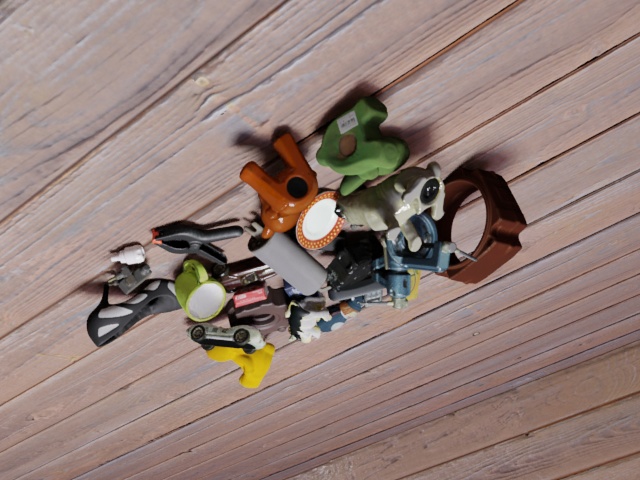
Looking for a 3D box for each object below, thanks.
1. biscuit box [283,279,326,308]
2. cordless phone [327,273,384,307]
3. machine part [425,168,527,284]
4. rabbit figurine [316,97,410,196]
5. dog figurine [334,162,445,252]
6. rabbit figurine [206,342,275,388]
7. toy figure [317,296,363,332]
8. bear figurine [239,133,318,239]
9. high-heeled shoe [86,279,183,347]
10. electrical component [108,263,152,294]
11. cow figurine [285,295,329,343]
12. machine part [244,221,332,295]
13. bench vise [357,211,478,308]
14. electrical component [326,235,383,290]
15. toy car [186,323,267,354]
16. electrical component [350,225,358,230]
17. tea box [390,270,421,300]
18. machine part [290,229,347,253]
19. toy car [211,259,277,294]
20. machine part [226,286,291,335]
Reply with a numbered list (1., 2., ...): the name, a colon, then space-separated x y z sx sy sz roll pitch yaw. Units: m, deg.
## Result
1. biscuit box: -0.036 0.129 1.309 0.063 0.059 0.202 -19 146 5
2. cordless phone: 0.093 0.131 1.349 0.147 0.089 0.184 -15 151 -2
3. machine part: 0.299 -0.029 1.087 0.087 0.201 0.201 9 140 -29
4. rabbit figurine: 0.085 -0.140 0.920 0.159 0.121 0.170 -34 157 31
5. dog figurine: 0.123 -0.088 0.999 0.172 0.191 0.121 -53 135 0
6. rabbit figurine: -0.219 0.309 1.457 0.173 0.122 0.162 21 132 -17
7. toy figure: 0.062 0.198 1.459 0.154 0.058 0.064 -34 -179 23
8. bear figurine: -0.075 -0.085 0.956 0.120 0.132 0.196 -43 -174 -18
9. high-heeled shoe: -0.364 0.164 1.147 0.248 0.145 0.086 9 140 -30
10. electrical component: -0.383 0.075 1.080 0.078 0.045 0.102 -44 -174 -21
11. cow figurine: -0.044 0.197 1.289 0.098 0.068 0.167 4 140 -18
12. machine part: -0.065 0.040 1.109 0.079 0.079 0.243 -32 126 23
13. bench vise: 0.183 0.034 1.060 0.129 0.223 0.241 13 175 -25
14. electrical component: 0.086 0.048 1.210 0.134 0.058 0.115 -20 158 -39
15. toy car: -0.230 0.236 1.309 0.202 0.056 0.073 1 148 18
16. electrical component: 0.097 -0.055 1.128 0.063 0.021 0.094 -2 143 -20
17. tea box: 0.193 0.068 1.282 0.068 0.098 0.169 -12 148 -4
18. machine part: -0.002 -0.003 1.150 0.139 0.039 0.084 13 133 -34
19. toy car: -0.141 0.070 1.188 0.202 0.053 0.089 -14 144 -1
20. machine part: -0.146 0.184 1.351 0.179 0.056 0.179 -10 145 -7
